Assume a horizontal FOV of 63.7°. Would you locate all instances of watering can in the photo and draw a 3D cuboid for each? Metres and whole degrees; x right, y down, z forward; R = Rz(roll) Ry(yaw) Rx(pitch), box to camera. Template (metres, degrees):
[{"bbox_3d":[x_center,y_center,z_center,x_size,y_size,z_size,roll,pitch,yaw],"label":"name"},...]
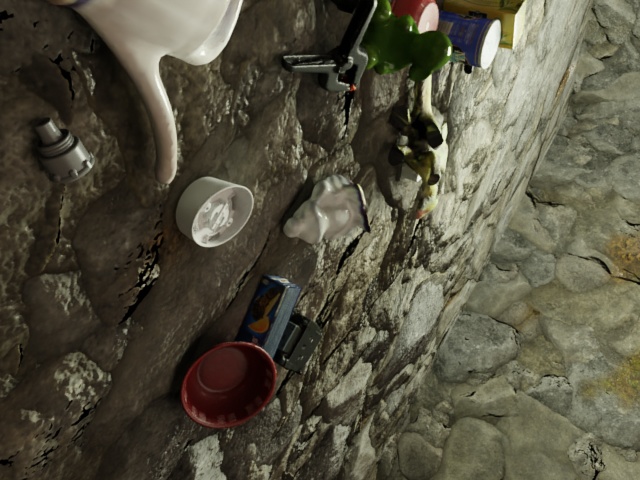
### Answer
[{"bbox_3d":[-0.165,-0.226,0.501,0.224,0.105,0.345,4,106,-60],"label":"watering can"}]

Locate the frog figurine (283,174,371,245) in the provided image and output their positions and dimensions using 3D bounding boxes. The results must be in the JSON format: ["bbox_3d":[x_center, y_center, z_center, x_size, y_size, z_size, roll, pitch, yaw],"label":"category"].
[{"bbox_3d":[0.003,-0.049,0.973,0.160,0.125,0.134,-19,149,-7],"label":"frog figurine"}]

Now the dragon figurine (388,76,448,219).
[{"bbox_3d":[0.258,-0.250,1.232,0.244,0.122,0.408,-9,106,-65],"label":"dragon figurine"}]
